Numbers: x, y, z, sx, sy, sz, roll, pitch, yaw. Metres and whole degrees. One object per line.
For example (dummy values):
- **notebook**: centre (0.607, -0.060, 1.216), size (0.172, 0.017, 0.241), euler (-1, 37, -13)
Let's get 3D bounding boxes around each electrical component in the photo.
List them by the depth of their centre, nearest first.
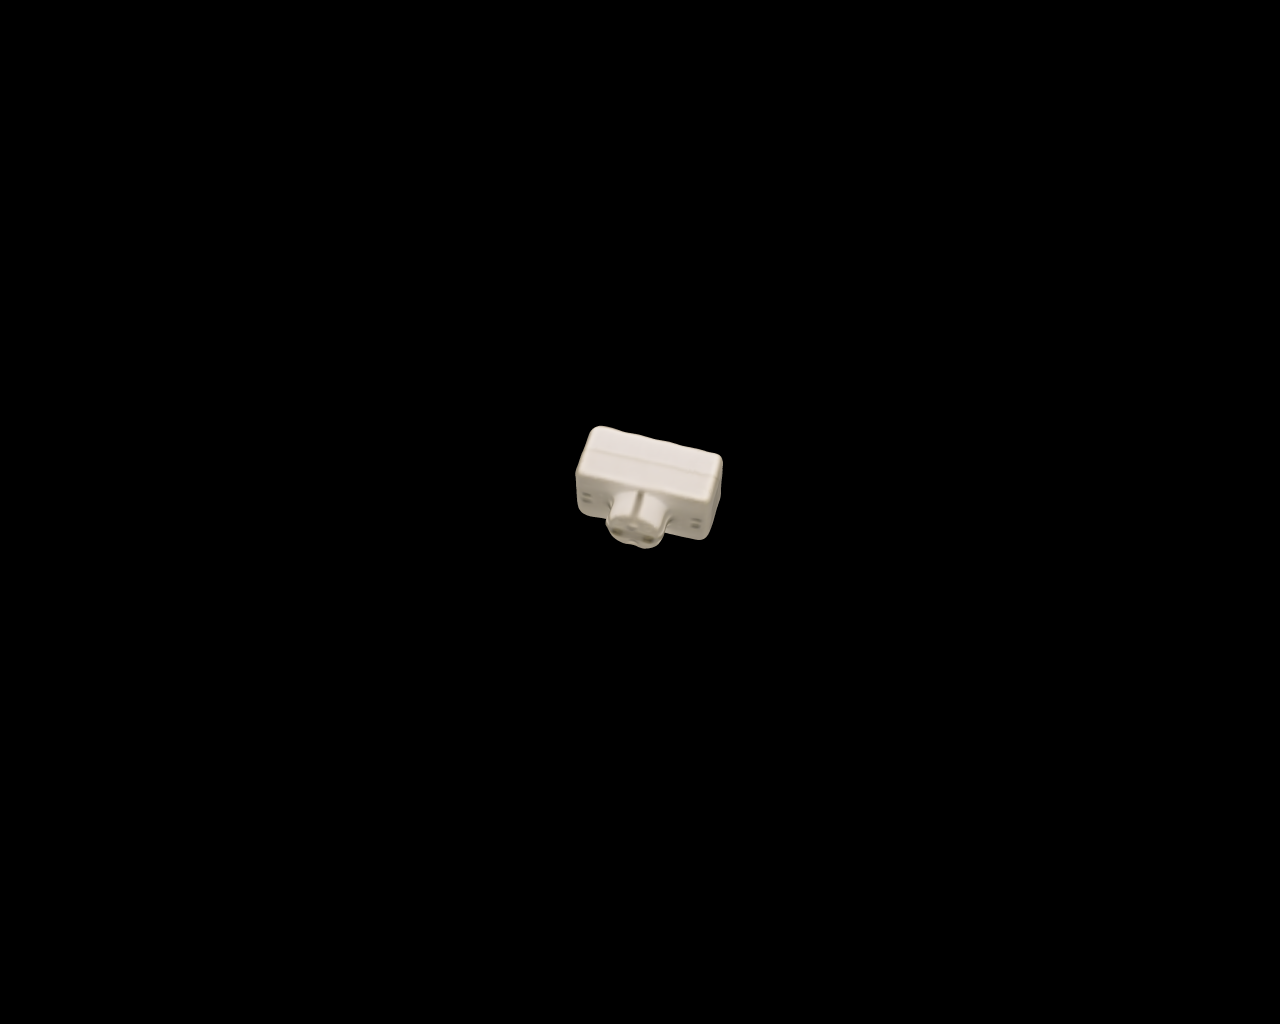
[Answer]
- **electrical component**: centre (0.001, -0.003, 0.650), size (0.083, 0.076, 0.047), euler (14, -32, 9)
